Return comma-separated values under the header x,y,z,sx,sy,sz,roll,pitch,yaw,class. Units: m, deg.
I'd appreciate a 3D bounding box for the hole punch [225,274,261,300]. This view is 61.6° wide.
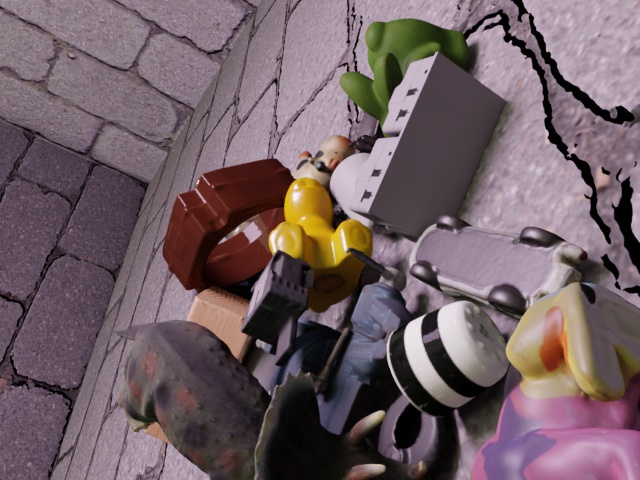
x,y,z,sx,sy,sz,roll,pitch,yaw,class
-0.144,0.104,0.925,0.142,0.116,0.092,-49,16,28,hole punch

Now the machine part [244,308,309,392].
x,y,z,sx,sy,sz,roll,pitch,yaw,class
-0.077,0.199,0.758,0.079,0.079,0.243,14,80,65,machine part

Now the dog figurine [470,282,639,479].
x,y,z,sx,sy,sz,roll,pitch,yaw,class
0.134,0.154,0.355,0.219,0.108,0.192,-48,31,38,dog figurine

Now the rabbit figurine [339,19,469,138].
x,y,z,sx,sy,sz,roll,pitch,yaw,class
0.114,-0.194,0.691,0.121,0.159,0.170,-18,67,46,rabbit figurine

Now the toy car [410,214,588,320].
x,y,z,sx,sy,sz,roll,pitch,yaw,class
0.153,0.023,0.496,0.073,0.056,0.202,-61,25,-5,toy car

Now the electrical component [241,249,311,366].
x,y,z,sx,sy,sz,roll,pitch,yaw,class
-0.048,0.076,0.571,0.074,0.048,0.119,-55,15,35,electrical component

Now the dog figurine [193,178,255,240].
x,y,z,sx,sy,sz,roll,pitch,yaw,class
-0.154,-0.018,0.979,0.121,0.190,0.172,-45,32,37,dog figurine

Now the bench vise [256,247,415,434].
x,y,z,sx,sy,sz,roll,pitch,yaw,class
0.005,0.122,0.611,0.241,0.129,0.223,9,82,54,bench vise

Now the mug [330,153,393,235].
x,y,z,sx,sy,sz,roll,pitch,yaw,class
0.076,-0.064,0.709,0.109,0.080,0.107,-53,39,22,mug

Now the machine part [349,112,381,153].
x,y,z,sx,sy,sz,roll,pitch,yaw,class
0.092,-0.202,0.846,0.084,0.039,0.139,-3,63,57,machine part

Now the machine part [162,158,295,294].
x,y,z,sx,sy,sz,roll,pitch,yaw,class
-0.122,-0.016,0.808,0.087,0.201,0.201,49,136,21,machine part

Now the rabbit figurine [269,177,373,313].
x,y,z,sx,sy,sz,roll,pitch,yaw,class
-0.001,-0.002,0.713,0.162,0.122,0.173,79,177,-54,rabbit figurine

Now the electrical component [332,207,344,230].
x,y,z,sx,sy,sz,roll,pitch,yaw,class
0.005,-0.013,0.833,0.102,0.045,0.078,-33,41,49,electrical component

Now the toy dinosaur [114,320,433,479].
x,y,z,sx,sy,sz,roll,pitch,yaw,class
-0.101,0.143,0.486,0.405,0.131,0.192,30,130,28,toy dinosaur

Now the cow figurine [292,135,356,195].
x,y,z,sx,sy,sz,roll,pitch,yaw,class
-0.012,-0.093,0.897,0.195,0.085,0.127,-51,22,24,cow figurine
